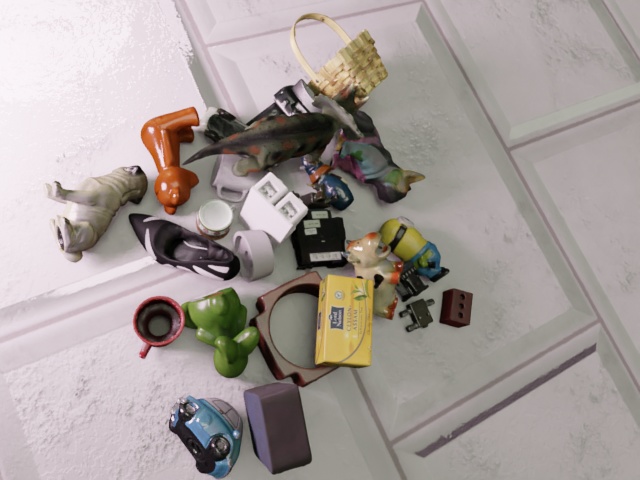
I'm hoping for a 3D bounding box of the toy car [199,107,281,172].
[{"bbox_3d":[-0.175,-0.226,1.206,0.202,0.056,0.073,30,90,-7],"label":"toy car"}]

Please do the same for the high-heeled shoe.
[{"bbox_3d":[-0.271,0.005,1.056,0.249,0.145,0.086,32,65,-7],"label":"high-heeled shoe"}]

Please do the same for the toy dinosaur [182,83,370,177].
[{"bbox_3d":[-0.064,-0.213,1.094,0.405,0.192,0.131,-24,88,-32],"label":"toy dinosaur"}]

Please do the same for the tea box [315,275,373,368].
[{"bbox_3d":[0.048,0.160,1.051,0.098,0.068,0.169,7,71,-14],"label":"tea box"}]

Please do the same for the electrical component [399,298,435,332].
[{"bbox_3d":[0.228,0.169,1.222,0.094,0.021,0.063,-20,79,-23],"label":"electrical component"}]

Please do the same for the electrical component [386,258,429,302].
[{"bbox_3d":[0.181,0.077,1.211,0.048,0.075,0.119,-32,81,-23],"label":"electrical component"}]

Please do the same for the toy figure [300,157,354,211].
[{"bbox_3d":[0.013,-0.135,1.239,0.064,0.057,0.154,-35,80,-32],"label":"toy figure"}]

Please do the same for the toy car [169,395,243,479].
[{"bbox_3d":[-0.199,0.350,0.996,0.162,0.109,0.103,47,42,14],"label":"toy car"}]

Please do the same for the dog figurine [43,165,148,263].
[{"bbox_3d":[-0.425,-0.056,1.065,0.190,0.121,0.172,-12,110,-38],"label":"dog figurine"}]

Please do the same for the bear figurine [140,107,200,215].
[{"bbox_3d":[-0.295,-0.161,1.120,0.132,0.120,0.196,-19,81,-26],"label":"bear figurine"}]

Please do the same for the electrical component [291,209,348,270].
[{"bbox_3d":[-0.002,-0.004,1.190,0.115,0.058,0.134,-1,72,-20],"label":"electrical component"}]

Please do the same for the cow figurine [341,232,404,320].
[{"bbox_3d":[0.110,0.070,1.143,0.127,0.194,0.085,7,32,11],"label":"cow figurine"}]

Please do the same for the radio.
[{"bbox_3d":[-0.081,0.328,0.961,0.073,0.229,0.131,-10,79,-16],"label":"radio"}]

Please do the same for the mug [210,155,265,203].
[{"bbox_3d":[-0.176,-0.131,1.167,0.107,0.081,0.109,14,63,-22],"label":"mug"}]

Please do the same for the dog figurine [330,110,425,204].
[{"bbox_3d":[0.141,-0.190,1.273,0.219,0.108,0.191,21,64,-14],"label":"dog figurine"}]

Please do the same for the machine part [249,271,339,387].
[{"bbox_3d":[-0.029,0.182,1.104,0.201,0.087,0.201,-25,79,-23],"label":"machine part"}]

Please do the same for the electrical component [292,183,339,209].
[{"bbox_3d":[-0.018,-0.094,1.198,0.078,0.102,0.045,3,74,-42],"label":"electrical component"}]

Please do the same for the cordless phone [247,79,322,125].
[{"bbox_3d":[-0.077,-0.270,1.256,0.184,0.089,0.146,-41,89,-13],"label":"cordless phone"}]

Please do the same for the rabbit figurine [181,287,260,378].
[{"bbox_3d":[-0.175,0.184,1.038,0.121,0.159,0.170,-19,94,-32],"label":"rabbit figurine"}]

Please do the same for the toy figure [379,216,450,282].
[{"bbox_3d":[0.213,0.023,1.235,0.089,0.082,0.180,-40,89,-27],"label":"toy figure"}]
